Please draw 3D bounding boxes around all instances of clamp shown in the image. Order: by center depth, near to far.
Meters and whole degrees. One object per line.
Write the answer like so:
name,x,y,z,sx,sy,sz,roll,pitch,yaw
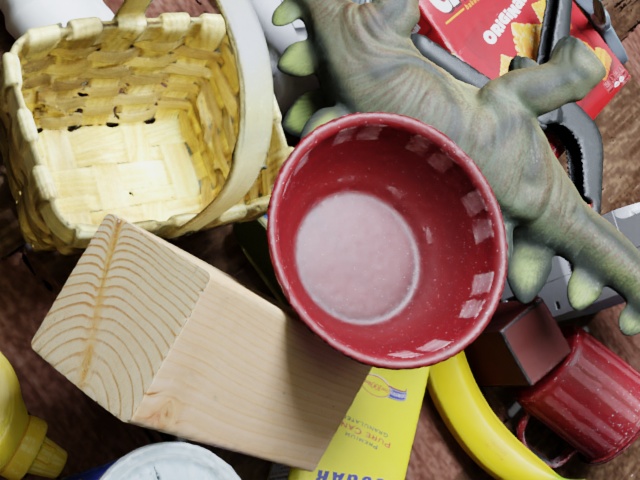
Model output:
clamp,0.167,-0.103,0.879,0.164,0.036,0.210,-17,87,-19

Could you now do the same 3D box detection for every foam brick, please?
foam brick,0.149,0.083,0.853,0.052,0.078,0.051,-34,99,-27

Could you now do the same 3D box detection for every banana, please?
banana,0.125,0.128,0.837,0.198,0.070,0.037,52,22,3

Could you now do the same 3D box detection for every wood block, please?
wood block,-0.062,0.071,0.657,0.091,0.090,0.205,-60,146,-2

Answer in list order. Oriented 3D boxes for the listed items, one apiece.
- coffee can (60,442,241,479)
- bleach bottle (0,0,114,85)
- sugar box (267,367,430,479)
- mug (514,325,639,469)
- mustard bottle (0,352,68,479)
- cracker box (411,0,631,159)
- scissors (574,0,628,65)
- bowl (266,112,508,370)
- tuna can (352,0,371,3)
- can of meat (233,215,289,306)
coffee can,-0.112,0.180,0.630,0.102,0.141,0.103,11,68,-27
bleach bottle,-0.205,-0.227,0.770,0.102,0.068,0.251,-23,88,-33
sugar box,0.017,0.153,0.774,0.093,0.048,0.176,26,60,-21
mug,0.207,0.133,0.877,0.081,0.093,0.117,37,94,-8
mustard bottle,-0.239,0.095,0.635,0.191,0.058,0.096,30,60,-18
cracker box,0.163,-0.177,0.962,0.213,0.072,0.164,51,56,-5
scissors,0.254,-0.219,1.000,0.096,0.016,0.201,62,15,23
bowl,0.034,0.004,0.666,0.161,0.055,0.162,6,74,-21
tuna can,0.002,-0.209,0.901,0.086,0.034,0.086,11,68,-27
can of meat,-0.005,0.001,0.809,0.083,0.058,0.102,-38,93,-32
